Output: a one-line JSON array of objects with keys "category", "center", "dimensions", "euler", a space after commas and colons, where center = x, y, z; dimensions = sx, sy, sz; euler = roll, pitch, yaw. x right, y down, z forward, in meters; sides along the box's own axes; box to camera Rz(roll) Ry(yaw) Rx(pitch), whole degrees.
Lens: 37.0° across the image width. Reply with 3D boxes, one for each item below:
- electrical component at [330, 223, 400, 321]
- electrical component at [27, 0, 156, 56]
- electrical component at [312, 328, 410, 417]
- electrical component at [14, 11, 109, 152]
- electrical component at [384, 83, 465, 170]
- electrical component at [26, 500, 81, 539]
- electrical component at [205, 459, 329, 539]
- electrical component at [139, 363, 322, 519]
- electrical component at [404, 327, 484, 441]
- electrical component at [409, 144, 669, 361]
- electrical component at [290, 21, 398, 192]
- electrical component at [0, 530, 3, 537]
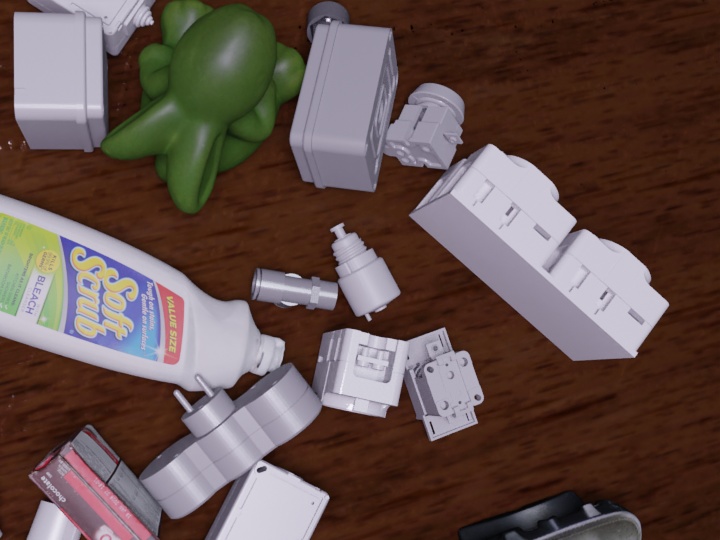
[{"category": "electrical component", "center": [0.000, 0.000, 0.845], "dimensions": [0.040, 0.040, 0.078], "euler": [-29, 91, -15]}, {"category": "electrical component", "center": [-0.196, -0.207, 0.804], "dimensions": [0.096, 0.061, 0.061], "euler": [32, 79, -3]}, {"category": "electrical component", "center": [-0.002, 0.078, 0.811], "dimensions": [0.050, 0.089, 0.055], "euler": [14, 81, -12]}, {"category": "electrical component", "center": [-0.211, -0.132, 0.769], "dimensions": [0.057, 0.113, 0.078], "euler": [-1, 84, -11]}, {"category": "electrical component", "center": [0.055, -0.116, 0.865], "dimensions": [0.048, 0.066, 0.055], "euler": [47, 60, -48]}, {"category": "electrical component", "center": [-0.220, 0.192, 0.771], "dimensions": [0.040, 0.040, 0.046], "euler": [19, 74, -12]}, {"category": "electrical component", "center": [-0.075, 0.193, 0.795], "dimensions": [0.062, 0.061, 0.096], "euler": [29, 78, -10]}, {"category": "electrical component", "center": [-0.103, 0.110, 0.775], "dimensions": [0.138, 0.052, 0.073], "euler": [-36, 99, 1]}, {"category": "electrical component", "center": [0.064, 0.089, 0.840], "dimensions": [0.042, 0.064, 0.081], "euler": [-19, 89, -14]}, {"category": "electrical component", "center": [0.141, -0.012, 0.848], "dimensions": [0.186, 0.105, 0.060], "euler": [41, 76, -7]}, {"category": "electrical component", "center": [-0.011, -0.124, 0.823], "dimensions": [0.057, 0.078, 0.113], "euler": [8, 69, 10]}, {"category": "electrical component", "center": [-0.276, 0.166, 0.757], "dimensions": [0.048, 0.048, 0.062], "euler": [-32, 99, -15]}]
